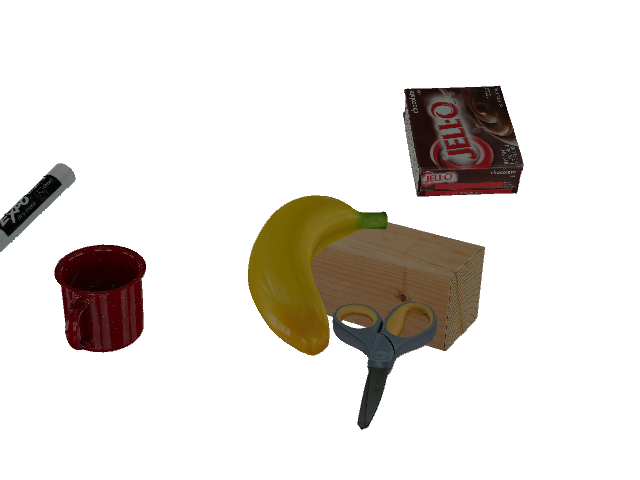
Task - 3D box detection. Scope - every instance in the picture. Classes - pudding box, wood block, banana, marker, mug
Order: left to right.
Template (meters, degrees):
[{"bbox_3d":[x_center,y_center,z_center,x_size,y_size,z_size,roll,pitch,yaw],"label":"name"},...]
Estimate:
[{"bbox_3d":[-0.227,-0.015,0.799,0.020,0.020,0.121,0,39,37],"label":"marker"},{"bbox_3d":[-0.231,0.069,1.107,0.093,0.081,0.117,9,32,11],"label":"mug"},{"bbox_3d":[-0.009,0.010,0.645,0.070,0.037,0.197,4,24,13],"label":"banana"},{"bbox_3d":[0.061,0.037,1.154,0.206,0.091,0.090,16,28,26],"label":"wood block"},{"bbox_3d":[0.123,-0.089,0.945,0.090,0.039,0.113,-2,44,-4],"label":"pudding box"}]

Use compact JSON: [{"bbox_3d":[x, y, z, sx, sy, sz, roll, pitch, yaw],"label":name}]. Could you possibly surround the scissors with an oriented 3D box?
[{"bbox_3d":[0.032,0.090,0.842,0.096,0.016,0.201,9,23,24],"label":"scissors"}]
